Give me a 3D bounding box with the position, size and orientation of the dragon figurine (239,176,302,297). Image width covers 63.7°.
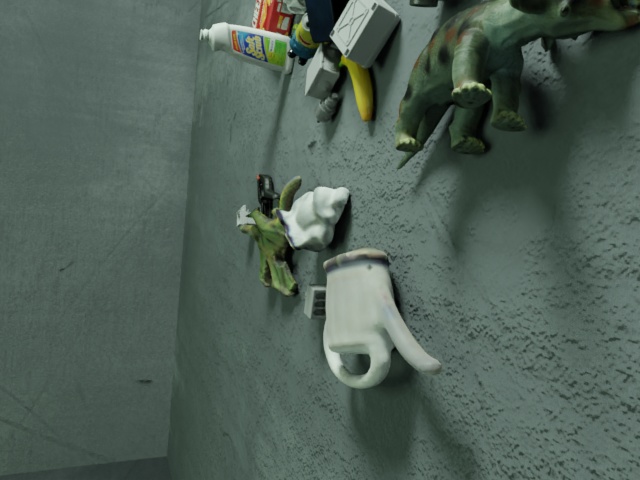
[{"bbox_3d":[-0.094,0.019,1.298,0.404,0.123,0.245,-39,68,62],"label":"dragon figurine"}]

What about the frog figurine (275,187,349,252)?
[{"bbox_3d":[0.003,-0.054,1.075,0.158,0.121,0.140,-35,35,16],"label":"frog figurine"}]

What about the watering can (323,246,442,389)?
[{"bbox_3d":[0.082,0.118,0.816,0.343,0.104,0.227,147,124,-63],"label":"watering can"}]
